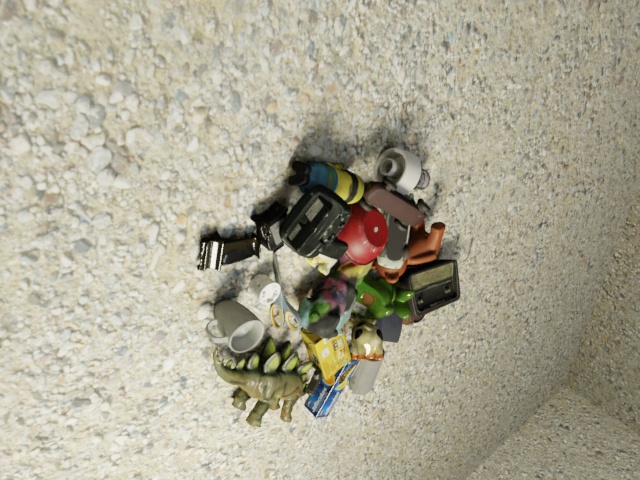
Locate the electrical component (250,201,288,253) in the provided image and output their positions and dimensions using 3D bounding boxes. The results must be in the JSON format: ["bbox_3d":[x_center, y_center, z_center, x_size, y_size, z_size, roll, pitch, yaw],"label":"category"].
[{"bbox_3d":[-0.094,-0.014,1.132,0.075,0.048,0.119,-33,134,-23],"label":"electrical component"}]

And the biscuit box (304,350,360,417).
[{"bbox_3d":[0.033,0.411,1.542,0.059,0.063,0.202,18,103,-48],"label":"biscuit box"}]

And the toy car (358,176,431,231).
[{"bbox_3d":[0.172,-0.083,1.229,0.202,0.053,0.089,23,122,-42],"label":"toy car"}]

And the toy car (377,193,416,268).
[{"bbox_3d":[0.190,-0.029,1.347,0.073,0.056,0.201,9,86,-10],"label":"toy car"}]

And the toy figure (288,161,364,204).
[{"bbox_3d":[0.017,-0.118,1.135,0.180,0.089,0.082,10,117,-50],"label":"toy figure"}]

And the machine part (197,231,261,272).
[{"bbox_3d":[-0.179,0.019,1.079,0.139,0.039,0.084,-9,117,-39],"label":"machine part"}]

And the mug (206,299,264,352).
[{"bbox_3d":[-0.189,0.177,1.126,0.109,0.107,0.080,-18,128,-31],"label":"mug"}]

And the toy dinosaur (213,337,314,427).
[{"bbox_3d":[-0.131,0.341,1.307,0.471,0.105,0.198,27,89,-59],"label":"toy dinosaur"}]

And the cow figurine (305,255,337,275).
[{"bbox_3d":[-0.001,-0.003,1.214,0.098,0.068,0.167,-48,144,-16],"label":"cow figurine"}]

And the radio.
[{"bbox_3d":[0.319,0.140,1.589,0.229,0.073,0.131,-13,96,-38],"label":"radio"}]

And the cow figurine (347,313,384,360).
[{"bbox_3d":[0.117,0.255,1.432,0.085,0.195,0.127,2,81,-4],"label":"cow figurine"}]

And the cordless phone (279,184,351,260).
[{"bbox_3d":[0.020,-0.021,1.114,0.184,0.089,0.146,22,112,-47],"label":"cordless phone"}]

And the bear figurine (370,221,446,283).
[{"bbox_3d":[0.224,0.021,1.420,0.196,0.120,0.131,-20,126,-28],"label":"bear figurine"}]

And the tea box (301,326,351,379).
[{"bbox_3d":[0.018,0.281,1.431,0.098,0.068,0.169,-33,137,-22],"label":"tea box"}]

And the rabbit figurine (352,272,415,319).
[{"bbox_3d":[0.178,0.142,1.449,0.170,0.159,0.121,-18,120,-55],"label":"rabbit figurine"}]

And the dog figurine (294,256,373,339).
[{"bbox_3d":[0.042,0.117,1.306,0.219,0.109,0.191,-65,159,5],"label":"dog figurine"}]

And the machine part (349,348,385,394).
[{"bbox_3d":[0.136,0.380,1.592,0.079,0.079,0.243,-21,141,-34],"label":"machine part"}]

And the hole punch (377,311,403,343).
[{"bbox_3d":[0.188,0.234,1.554,0.142,0.092,0.115,18,100,-45],"label":"hole punch"}]

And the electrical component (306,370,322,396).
[{"bbox_3d":[-0.016,0.379,1.420,0.094,0.021,0.063,89,27,-61],"label":"electrical component"}]
